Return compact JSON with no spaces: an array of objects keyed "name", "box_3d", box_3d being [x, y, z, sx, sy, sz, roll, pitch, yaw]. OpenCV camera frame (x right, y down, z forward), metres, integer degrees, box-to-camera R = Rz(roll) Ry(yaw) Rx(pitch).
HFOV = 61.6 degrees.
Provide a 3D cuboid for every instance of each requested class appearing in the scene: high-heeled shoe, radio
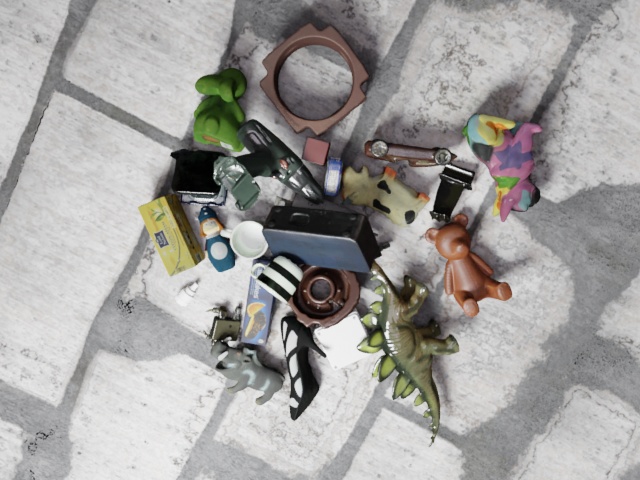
[{"name":"high-heeled shoe","box_3d":[-0.068,0.303,1.271,0.145,0.086,0.248,33,115,25]},{"name":"radio","box_3d":[-0.002,-0.003,1.141,0.230,0.131,0.073,6,57,22]}]

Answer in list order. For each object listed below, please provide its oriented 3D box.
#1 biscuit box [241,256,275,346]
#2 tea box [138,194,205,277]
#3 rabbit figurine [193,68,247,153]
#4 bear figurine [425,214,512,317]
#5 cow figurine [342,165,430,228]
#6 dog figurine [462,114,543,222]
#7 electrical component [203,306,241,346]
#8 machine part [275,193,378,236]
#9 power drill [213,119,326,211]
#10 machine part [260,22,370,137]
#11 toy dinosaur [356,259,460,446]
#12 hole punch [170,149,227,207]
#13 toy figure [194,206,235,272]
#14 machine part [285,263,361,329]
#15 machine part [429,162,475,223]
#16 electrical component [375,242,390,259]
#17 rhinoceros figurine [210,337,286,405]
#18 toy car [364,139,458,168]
[{"name":"biscuit box","box_3d":[-0.137,0.138,1.244,0.063,0.059,0.202,9,98,0]},{"name":"tea box","box_3d":[-0.331,-0.013,1.209,0.068,0.098,0.169,-23,95,4]},{"name":"rabbit figurine","box_3d":[-0.214,-0.296,1.151,0.121,0.159,0.170,14,83,9]},{"name":"bear figurine","box_3d":[0.323,0.049,1.188,0.120,0.132,0.195,-22,103,-4]},{"name":"cow figurine","box_3d":[0.132,-0.099,1.194,0.195,0.085,0.127,35,92,-4]},{"name":"dog figurine","box_3d":[0.391,-0.154,1.166,0.192,0.108,0.219,10,101,-1]},{"name":"electrical component","box_3d":[-0.231,0.202,1.267,0.078,0.045,0.102,3,103,-28]},{"name":"machine part","box_3d":[0.015,-0.049,1.204,0.243,0.079,0.079,22,98,-2]},{"name":"power drill","box_3d":[-0.103,-0.134,1.085,0.232,0.207,0.086,50,132,-2]},{"name":"machine part","box_3d":[-0.011,-0.341,1.158,0.201,0.087,0.201,-38,97,7]},{"name":"toy dinosaur","box_3d":[0.200,0.249,1.209,0.198,0.105,0.471,-31,101,-8]},{"name":"hole punch","box_3d":[-0.264,-0.136,1.204,0.142,0.092,0.116,3,68,4]},{"name":"toy figure","box_3d":[-0.238,-0.004,1.230,0.064,0.058,0.154,-24,97,-35]},{"name":"machine part","box_3d":[0.004,0.113,1.215,0.179,0.056,0.179,-2,78,10]},{"name":"machine part","box_3d":[0.289,-0.104,1.192,0.084,0.039,0.139,26,80,5]},{"name":"electrical component","box_3d":[0.117,0.031,1.220,0.094,0.063,0.021,-25,97,4]},{"name":"rhinoceros figurine","box_3d":[-0.171,0.300,1.242,0.190,0.073,0.112,34,116,-12]},{"name":"toy car","box_3d":[0.196,-0.187,1.174,0.202,0.089,0.053,8,98,-1]}]
